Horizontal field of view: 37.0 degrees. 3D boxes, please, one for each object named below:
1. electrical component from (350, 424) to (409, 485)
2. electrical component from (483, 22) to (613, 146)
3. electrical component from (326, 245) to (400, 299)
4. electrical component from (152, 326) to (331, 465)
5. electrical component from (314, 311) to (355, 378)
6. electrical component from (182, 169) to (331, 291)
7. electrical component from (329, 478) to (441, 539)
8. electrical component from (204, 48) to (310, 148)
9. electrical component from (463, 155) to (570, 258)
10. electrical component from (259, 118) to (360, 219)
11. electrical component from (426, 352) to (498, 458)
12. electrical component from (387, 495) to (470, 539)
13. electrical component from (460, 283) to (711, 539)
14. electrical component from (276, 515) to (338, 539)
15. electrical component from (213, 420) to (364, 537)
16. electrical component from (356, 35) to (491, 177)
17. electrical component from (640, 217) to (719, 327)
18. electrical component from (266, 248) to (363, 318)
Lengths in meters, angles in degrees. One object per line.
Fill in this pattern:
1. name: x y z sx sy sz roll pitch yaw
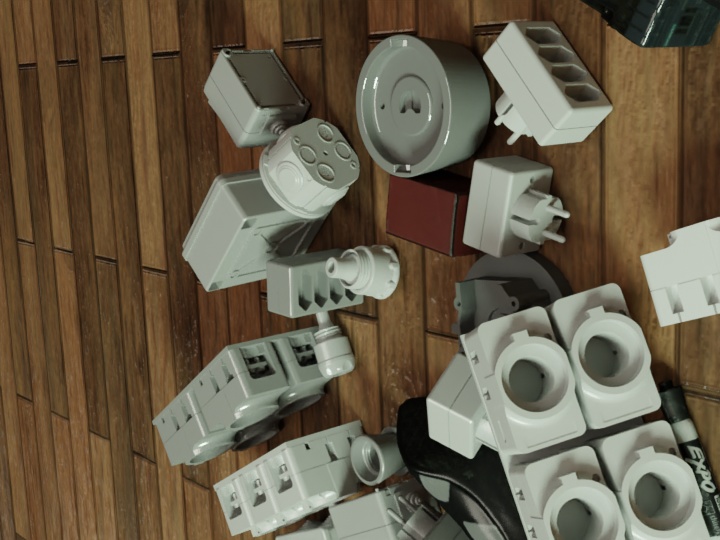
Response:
1. electrical component: 0.026 0.160 0.943 0.045 0.055 0.045 14 109 48
2. electrical component: 0.123 -0.121 0.768 0.075 0.047 0.083 -50 60 44
3. electrical component: 0.000 0.000 0.930 0.048 0.062 0.048 -9 78 52
4. electrical component: -0.116 0.131 1.070 0.186 0.105 0.060 -43 65 46
5. electrical component: -0.027 0.068 1.004 0.035 0.035 0.061 -31 72 49
6. electrical component: -0.096 -0.040 1.004 0.056 0.109 0.108 55 135 23
7. electrical component: 0.028 0.221 0.949 0.096 0.062 0.061 -32 74 49
8. electrical component: -0.097 -0.155 1.015 0.096 0.062 0.061 58 136 25
9. electrical component: 0.122 -0.042 0.787 0.077 0.047 0.065 26 118 44
10. electrical component: -0.044 -0.091 0.954 0.051 0.080 0.080 -37 70 42
11. electrical component: 0.094 0.110 0.800 0.077 0.047 0.065 26 153 21
12. electrical component: 0.056 0.215 0.881 0.076 0.083 0.047 39 129 12
13. electrical component: 0.152 0.114 0.727 0.060 0.105 0.186 117 136 -78
14. electrical component: -0.029 0.291 1.046 0.100 0.048 0.099 -27 77 50
15. electrical component: -0.062 0.205 1.033 0.150 0.089 0.061 -37 69 48
16. electrical component: 0.054 -0.129 0.839 0.108 0.060 0.108 14 109 48
17. electrical component: 0.227 -0.004 0.666 0.089 0.050 0.055 -21 82 51
18. electrical component: -0.052 0.008 0.981 0.076 0.083 0.047 13 108 49
